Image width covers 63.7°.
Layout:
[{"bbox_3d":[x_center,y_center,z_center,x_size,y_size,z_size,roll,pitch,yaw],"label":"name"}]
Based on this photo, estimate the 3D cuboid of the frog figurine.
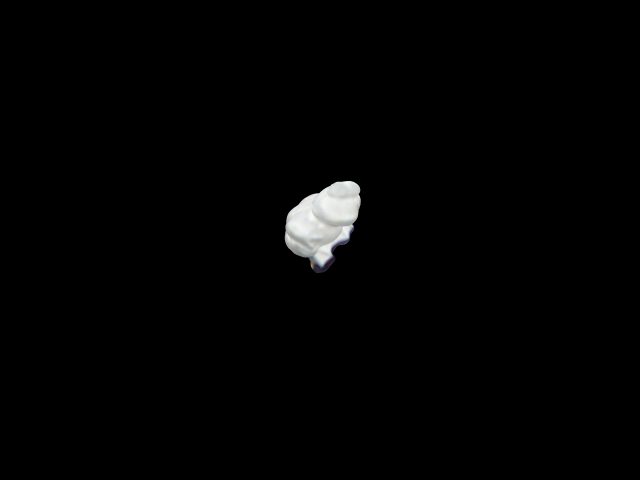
[{"bbox_3d":[0.003,-0.043,0.850,0.139,0.124,0.155,-32,-30,-21],"label":"frog figurine"}]
